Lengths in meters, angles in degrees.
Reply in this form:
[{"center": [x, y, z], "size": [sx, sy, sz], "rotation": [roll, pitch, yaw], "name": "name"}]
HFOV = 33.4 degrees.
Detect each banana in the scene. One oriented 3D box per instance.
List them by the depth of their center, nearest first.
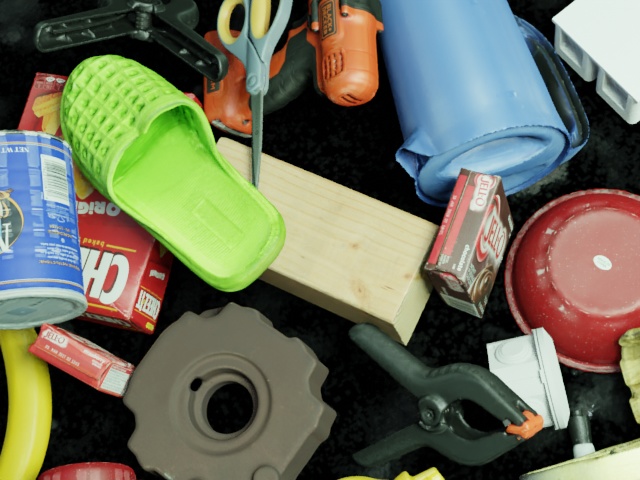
[{"center": [-0.269, 0.154, 0.941], "size": [0.070, 0.037, 0.198], "rotation": [2, 73, 11], "name": "banana"}]

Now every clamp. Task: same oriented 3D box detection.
[{"center": [0.089, 0.141, 0.833], "size": [0.172, 0.039, 0.120], "rotation": [16, 114, 38], "name": "clamp"}, {"center": [-0.169, -0.200, 0.965], "size": [0.164, 0.036, 0.210], "rotation": [7, 29, -12], "name": "clamp"}]

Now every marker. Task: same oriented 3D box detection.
[{"center": [0.213, 0.194, 0.842], "size": [0.020, 0.020, 0.121], "rotation": [-10, 71, 8], "name": "marker"}]

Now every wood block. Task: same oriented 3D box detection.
[{"center": [-0.006, 0.000, 0.910], "size": [0.206, 0.090, 0.090], "rotation": [23, 78, 17], "name": "wood block"}]

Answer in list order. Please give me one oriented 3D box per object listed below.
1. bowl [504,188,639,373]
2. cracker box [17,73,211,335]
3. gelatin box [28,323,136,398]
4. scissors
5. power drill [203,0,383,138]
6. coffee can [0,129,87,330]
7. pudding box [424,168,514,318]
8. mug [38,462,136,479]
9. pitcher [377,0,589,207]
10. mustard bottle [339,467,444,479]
[{"center": [0.232, 0.025, 0.874], "size": [0.162, 0.055, 0.162], "rotation": [-4, 72, 11], "name": "bowl"}, {"center": [-0.207, -0.038, 0.972], "size": [0.164, 0.072, 0.213], "rotation": [11, 76, 15], "name": "cracker box"}, {"center": [-0.196, 0.105, 0.914], "size": [0.073, 0.089, 0.030], "rotation": [26, 81, 18], "name": "gelatin box"}, {"center": [-0.065, -0.140, 0.916], "size": [0.096, 0.016, 0.202], "rotation": [4, 81, 47], "name": "scissors"}, {"center": [-0.026, -0.183, 0.942], "size": [0.188, 0.057, 0.184], "rotation": [-22, 62, 43], "name": "power drill"}, {"center": [-0.250, -0.006, 0.879], "size": [0.103, 0.102, 0.140], "rotation": [-11, 73, 7], "name": "coffee can"}, {"center": [0.124, 0.004, 0.870], "size": [0.039, 0.113, 0.090], "rotation": [18, 77, 19], "name": "pudding box"}, {"center": [-0.179, 0.229, 0.872], "size": [0.117, 0.093, 0.081], "rotation": [-11, 66, 9], "name": "mug"}, {"center": [0.125, -0.160, 0.926], "size": [0.145, 0.149, 0.243], "rotation": [-23, 65, 19], "name": "pitcher"}, {"center": [0.020, 0.245, 0.843], "size": [0.191, 0.058, 0.096], "rotation": [-37, 71, -3], "name": "mustard bottle"}]
